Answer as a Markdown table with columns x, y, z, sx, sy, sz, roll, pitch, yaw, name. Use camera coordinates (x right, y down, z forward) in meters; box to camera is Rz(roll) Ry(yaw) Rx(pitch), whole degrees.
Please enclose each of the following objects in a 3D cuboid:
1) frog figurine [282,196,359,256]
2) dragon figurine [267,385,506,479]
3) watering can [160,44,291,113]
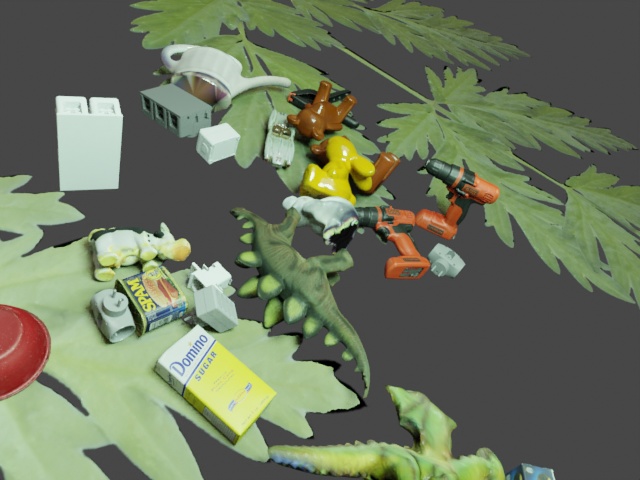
| x | y | z | sx | sy | sz | roll | pitch | yaw | name |
| --- | --- | --- | --- | --- | --- | --- | --- | --- | --- |
| 0.003 | -0.056 | 1.114 | 0.162 | 0.122 | 0.136 | 45 | 14 | 30 | frog figurine |
| 0.132 | 0.338 | 0.833 | 0.410 | 0.120 | 0.247 | 27 | 27 | -1 | dragon figurine |
| -0.248 | -0.419 | 1.343 | 0.347 | 0.101 | 0.230 | 15 | 46 | -11 | watering can |
